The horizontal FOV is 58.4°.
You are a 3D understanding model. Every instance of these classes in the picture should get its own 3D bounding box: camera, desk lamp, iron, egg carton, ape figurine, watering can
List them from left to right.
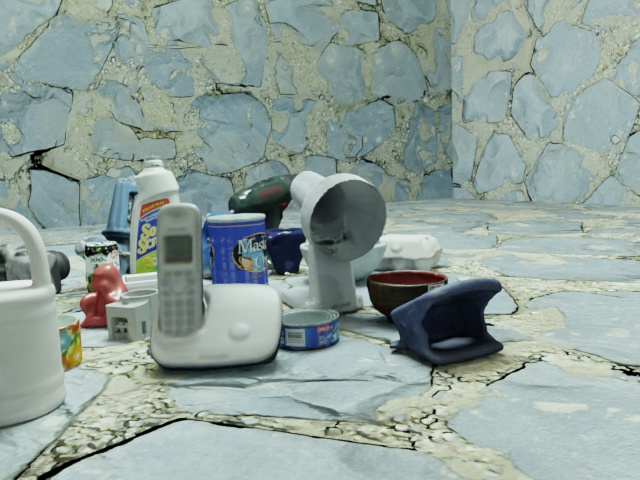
[{"bbox_3d":[-0.299,0.067,0.532,0.101,0.194,0.172,-6,8,-26],"label":"watering can"},{"bbox_3d":[-0.557,0.052,1.128,0.142,0.101,0.137,1,8,27],"label":"camera"},{"bbox_3d":[-0.314,0.080,0.846,0.076,0.092,0.077,-9,10,-41],"label":"ape figurine"},{"bbox_3d":[-0.227,0.000,1.265,0.119,0.141,0.257,-6,8,-28],"label":"iron"},{"bbox_3d":[0.008,0.003,0.859,0.118,0.213,0.202,-6,8,-23],"label":"desk lamp"},{"bbox_3d":[0.175,0.027,1.197,0.150,0.069,0.107,1,8,26],"label":"egg carton"}]

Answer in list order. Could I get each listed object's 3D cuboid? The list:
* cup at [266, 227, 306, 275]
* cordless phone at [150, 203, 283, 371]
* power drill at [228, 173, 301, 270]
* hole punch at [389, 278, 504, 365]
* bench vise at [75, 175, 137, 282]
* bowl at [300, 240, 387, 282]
[{"bbox_3d":[-0.076,0.026,1.188,0.091,0.095,0.118,1,8,25],"label":"cup"},{"bbox_3d":[-0.117,0.050,0.643,0.147,0.185,0.094,-3,7,-1],"label":"cordless phone"},{"bbox_3d":[-0.101,-0.044,1.301,0.230,0.208,0.075,-9,10,-44],"label":"power drill"},{"bbox_3d":[0.141,0.084,0.654,0.109,0.091,0.100,-6,8,-27],"label":"hole punch"},{"bbox_3d":[-0.402,-0.021,1.171,0.121,0.220,0.207,-2,7,6],"label":"bench vise"},{"bbox_3d":[0.046,0.042,1.101,0.167,0.075,0.167,-2,7,1],"label":"bowl"}]
